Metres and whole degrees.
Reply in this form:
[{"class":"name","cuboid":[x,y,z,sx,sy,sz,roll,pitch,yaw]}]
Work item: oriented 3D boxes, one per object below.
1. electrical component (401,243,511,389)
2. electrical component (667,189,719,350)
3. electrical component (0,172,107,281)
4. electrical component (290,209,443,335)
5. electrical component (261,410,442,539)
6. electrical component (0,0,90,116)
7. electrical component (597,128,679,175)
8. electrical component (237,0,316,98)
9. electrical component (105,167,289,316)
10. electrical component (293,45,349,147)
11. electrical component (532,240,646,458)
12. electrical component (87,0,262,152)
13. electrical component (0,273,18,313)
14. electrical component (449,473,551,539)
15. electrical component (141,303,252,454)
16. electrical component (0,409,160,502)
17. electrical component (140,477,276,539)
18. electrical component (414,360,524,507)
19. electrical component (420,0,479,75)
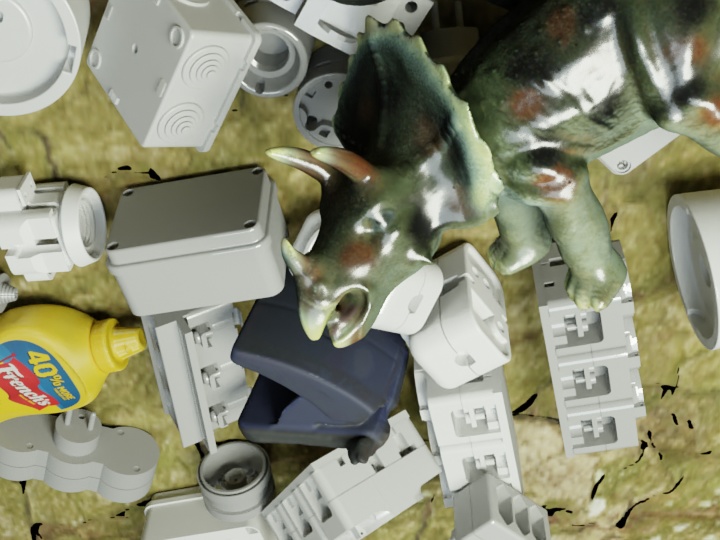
[{"class":"electrical component","cuboid":[0.066,0.034,0.763,0.059,0.095,0.053,-29,122,22]},{"class":"electrical component","cuboid":[0.253,-0.005,0.724,0.060,0.108,0.108,-13,127,4]},{"class":"electrical component","cuboid":[-0.212,-0.030,0.746,0.057,0.058,0.078,-4,128,8]},{"class":"electrical component","cuboid":[0.000,0.000,0.728,0.059,0.095,0.053,15,105,-52]},{"class":"electrical component","cuboid":[-0.008,0.177,0.840,0.089,0.061,0.150,-26,166,-29]},{"class":"electrical component","cuboid":[-0.215,-0.154,0.646,0.108,0.060,0.108,1,128,1]},{"class":"electrical component","cuboid":[0.164,-0.131,0.656,0.109,0.056,0.109,38,120,-24]},{"class":"electrical component","cuboid":[-0.055,-0.139,0.662,0.055,0.047,0.055,1,128,1]},{"class":"electrical component","cuboid":[-0.110,-0.021,0.737,0.113,0.078,0.057,-9,130,8]},{"class":"electrical component","cuboid":[-0.013,-0.111,0.683,0.055,0.047,0.055,1,128,1]},{"class":"electrical component","cuboid":[0.165,0.049,0.776,0.062,0.089,0.150,-10,127,9]},{"class":"electrical component","cuboid":[-0.114,-0.130,0.638,0.048,0.099,0.099,-7,140,-43]},{"class":"electrical component","cuboid":[-0.294,0.015,0.792,0.081,0.043,0.043,4,128,-1]},{"class":"electrical component","cuboid":[0.094,0.202,0.809,0.066,0.047,0.077,35,121,-23]},{"class":"electrical component","cuboid":[-0.121,0.066,0.810,0.063,0.078,0.121,-21,131,-20]},{"class":"electrical component","cuboid":[-0.233,0.140,0.882,0.138,0.052,0.073,14,127,-9]},{"class":"electrical component","cuboid":[-0.129,0.234,0.949,0.113,0.057,0.078,-11,127,10]},{"class":"electrical component","cuboid":[0.086,0.120,0.834,0.062,0.089,0.150,-9,127,9]},{"class":"electrical component","cuboid":[0.056,-0.126,0.663,0.077,0.044,0.079,-8,95,-33]}]
